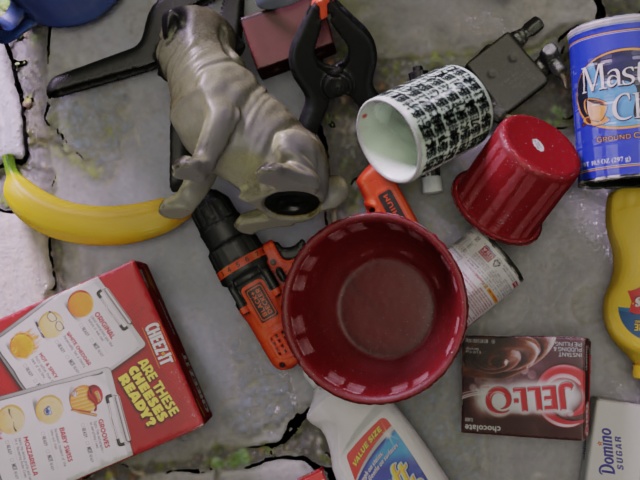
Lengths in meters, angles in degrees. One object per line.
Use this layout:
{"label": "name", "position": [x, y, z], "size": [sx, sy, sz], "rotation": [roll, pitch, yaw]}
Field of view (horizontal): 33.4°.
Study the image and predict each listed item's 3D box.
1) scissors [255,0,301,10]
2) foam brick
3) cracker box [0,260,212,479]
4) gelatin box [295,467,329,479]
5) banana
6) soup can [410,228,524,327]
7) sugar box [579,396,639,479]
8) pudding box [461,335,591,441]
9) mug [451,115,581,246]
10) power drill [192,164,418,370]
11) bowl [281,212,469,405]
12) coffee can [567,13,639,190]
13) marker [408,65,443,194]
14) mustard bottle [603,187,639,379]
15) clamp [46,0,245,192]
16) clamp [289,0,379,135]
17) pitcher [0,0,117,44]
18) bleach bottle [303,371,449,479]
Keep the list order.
{"label": "scissors", "position": [0.023, -0.250, 0.974], "size": [0.202, 0.096, 0.016], "rotation": [-7, 130, 19]}
{"label": "foam brick", "position": [-0.028, -0.190, 0.998], "size": [0.078, 0.053, 0.051], "rotation": [-19, 86, 3]}
{"label": "cracker box", "position": [-0.230, 0.135, 0.984], "size": [0.213, 0.072, 0.164], "rotation": [-24, 87, 1]}
{"label": "gelatin box", "position": [-0.011, 0.266, 0.983], "size": [0.073, 0.030, 0.089], "rotation": [-26, 86, 1]}
{"label": "banana", "position": [-0.218, -0.029, 1.008], "size": [0.198, 0.037, 0.069], "rotation": [14, 89, 4]}
{"label": "soup can", "position": [0.124, 0.044, 0.968], "size": [0.102, 0.068, 0.068], "rotation": [-40, 85, 0]}
{"label": "sugar box", "position": [0.327, 0.199, 0.959], "size": [0.176, 0.048, 0.093], "rotation": [9, 87, 8]}
{"label": "pudding box", "position": [0.185, 0.131, 0.960], "size": [0.114, 0.039, 0.090], "rotation": [-1, 86, 23]}
{"label": "mug", "position": [0.184, -0.059, 0.951], "size": [0.093, 0.117, 0.082], "rotation": [49, 135, 20]}
{"label": "power drill", "position": [-0.006, 0.001, 0.985], "size": [0.187, 0.057, 0.184], "rotation": [-30, 88, 4]}
{"label": "bowl", "position": [0.051, 0.058, 0.914], "size": [0.162, 0.055, 0.162], "rotation": [-1, 87, 17]}
{"label": "coffee can", "position": [0.277, -0.120, 0.950], "size": [0.103, 0.103, 0.140], "rotation": [-3, 87, 3]}
{"label": "marker", "position": [0.099, -0.104, 1.002], "size": [0.020, 0.020, 0.121], "rotation": [-7, 86, 3]}
{"label": "mustard bottle", "position": [0.305, 0.050, 0.961], "size": [0.096, 0.058, 0.191], "rotation": [3, 88, 3]}
{"label": "clamp", "position": [-0.133, -0.161, 1.010], "size": [0.164, 0.036, 0.210], "rotation": [44, 90, 4]}
{"label": "clamp", "position": [0.007, -0.137, 0.970], "size": [0.120, 0.039, 0.171], "rotation": [-21, 116, 2]}
{"label": "pitcher", "position": [-0.264, -0.276, 0.921], "size": [0.145, 0.242, 0.149], "rotation": [-10, 80, 6]}
{"label": "bleach bottle", "position": [0.058, 0.221, 0.967], "size": [0.102, 0.068, 0.251], "rotation": [-34, 83, 1]}
